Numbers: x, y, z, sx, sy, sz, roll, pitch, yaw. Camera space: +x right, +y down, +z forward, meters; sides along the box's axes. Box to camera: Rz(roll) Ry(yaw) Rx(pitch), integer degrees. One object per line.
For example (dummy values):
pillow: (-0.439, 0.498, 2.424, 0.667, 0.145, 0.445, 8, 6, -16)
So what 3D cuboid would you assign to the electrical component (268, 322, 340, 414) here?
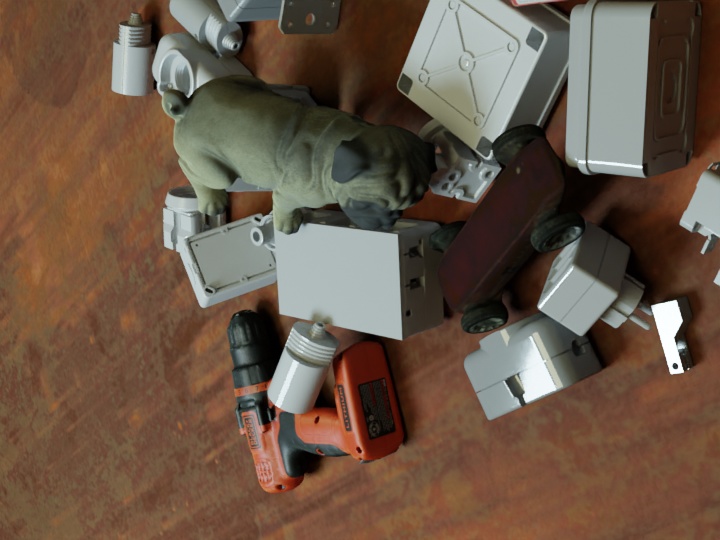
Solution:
electrical component: (-0.048, 0.080, 0.939, 0.043, 0.043, 0.081, 39, 121, 31)

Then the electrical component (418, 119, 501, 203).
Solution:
electrical component: (0.073, -0.088, 0.839, 0.048, 0.066, 0.055, -55, 42, 32)

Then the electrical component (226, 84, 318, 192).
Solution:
electrical component: (-0.086, -0.117, 0.962, 0.048, 0.100, 0.099, 53, 134, 38)

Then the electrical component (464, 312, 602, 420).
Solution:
electrical component: (0.130, 0.070, 0.828, 0.095, 0.054, 0.059, -33, 77, 45)

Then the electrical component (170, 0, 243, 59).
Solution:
electrical component: (-0.141, -0.235, 1.023, 0.081, 0.043, 0.043, 46, 129, 26)

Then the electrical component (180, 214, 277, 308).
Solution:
electrical component: (-0.118, -0.010, 1.037, 0.061, 0.096, 0.061, 133, 115, -72)

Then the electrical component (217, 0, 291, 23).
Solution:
electrical component: (-0.090, -0.253, 0.930, 0.061, 0.096, 0.061, -37, 75, 45)

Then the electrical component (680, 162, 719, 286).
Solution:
electrical component: (0.246, -0.035, 0.692, 0.064, 0.042, 0.081, 39, 125, 34)

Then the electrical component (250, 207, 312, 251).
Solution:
electrical component: (-0.072, -0.036, 0.995, 0.043, 0.062, 0.043, 15, 112, 42)

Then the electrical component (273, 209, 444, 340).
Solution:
electrical component: (0.000, 0.000, 0.933, 0.150, 0.062, 0.089, 9, 107, 43)

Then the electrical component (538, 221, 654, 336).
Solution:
electrical component: (0.176, 0.016, 0.765, 0.077, 0.065, 0.047, 33, 128, 0)

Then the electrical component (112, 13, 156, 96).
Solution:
electrical component: (-0.235, -0.226, 1.120, 0.043, 0.043, 0.081, 26, 118, 38)

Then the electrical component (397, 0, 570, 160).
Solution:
electrical component: (0.095, -0.155, 0.799, 0.109, 0.056, 0.108, 43, 128, 28)

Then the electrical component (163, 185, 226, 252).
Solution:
electrical component: (-0.168, -0.052, 1.090, 0.078, 0.058, 0.057, 19, 116, 41)

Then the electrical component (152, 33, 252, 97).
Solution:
electrical component: (-0.155, -0.186, 1.039, 0.095, 0.059, 0.053, 46, 129, 27)

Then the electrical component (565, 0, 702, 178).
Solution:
electrical component: (0.180, -0.121, 0.709, 0.057, 0.078, 0.113, 12, 109, 40)
